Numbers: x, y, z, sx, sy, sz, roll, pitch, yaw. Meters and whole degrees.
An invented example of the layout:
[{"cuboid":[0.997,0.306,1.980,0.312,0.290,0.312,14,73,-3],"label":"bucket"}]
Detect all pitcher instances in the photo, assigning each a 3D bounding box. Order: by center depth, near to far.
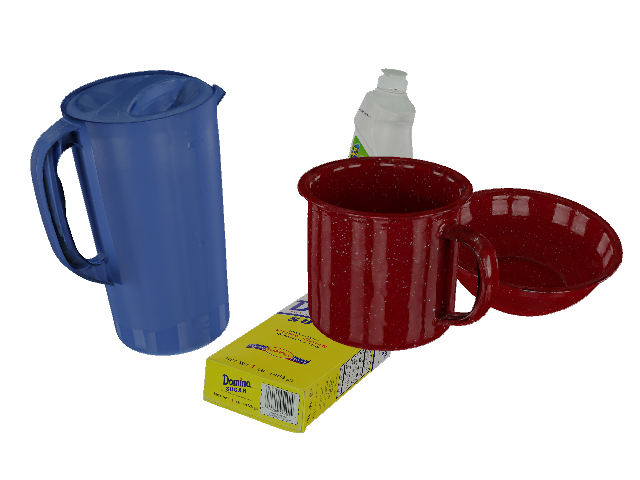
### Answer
[{"cuboid":[-0.155,-0.019,0.952,0.149,0.243,0.145,-2,27,5],"label":"pitcher"}]

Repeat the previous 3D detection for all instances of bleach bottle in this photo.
[{"cuboid":[0.063,-0.056,1.148,0.068,0.251,0.103,-1,22,-26],"label":"bleach bottle"}]

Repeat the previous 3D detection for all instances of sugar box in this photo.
[{"cuboid":[-0.013,0.098,0.910,0.093,0.048,0.176,16,25,23],"label":"sugar box"}]

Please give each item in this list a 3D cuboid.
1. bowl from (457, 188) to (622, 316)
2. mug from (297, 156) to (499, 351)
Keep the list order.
[{"cuboid":[0.177,0.017,0.934,0.162,0.055,0.162,2,34,-2],"label":"bowl"},{"cuboid":[0.044,0.010,0.574,0.117,0.081,0.093,17,28,34],"label":"mug"}]
